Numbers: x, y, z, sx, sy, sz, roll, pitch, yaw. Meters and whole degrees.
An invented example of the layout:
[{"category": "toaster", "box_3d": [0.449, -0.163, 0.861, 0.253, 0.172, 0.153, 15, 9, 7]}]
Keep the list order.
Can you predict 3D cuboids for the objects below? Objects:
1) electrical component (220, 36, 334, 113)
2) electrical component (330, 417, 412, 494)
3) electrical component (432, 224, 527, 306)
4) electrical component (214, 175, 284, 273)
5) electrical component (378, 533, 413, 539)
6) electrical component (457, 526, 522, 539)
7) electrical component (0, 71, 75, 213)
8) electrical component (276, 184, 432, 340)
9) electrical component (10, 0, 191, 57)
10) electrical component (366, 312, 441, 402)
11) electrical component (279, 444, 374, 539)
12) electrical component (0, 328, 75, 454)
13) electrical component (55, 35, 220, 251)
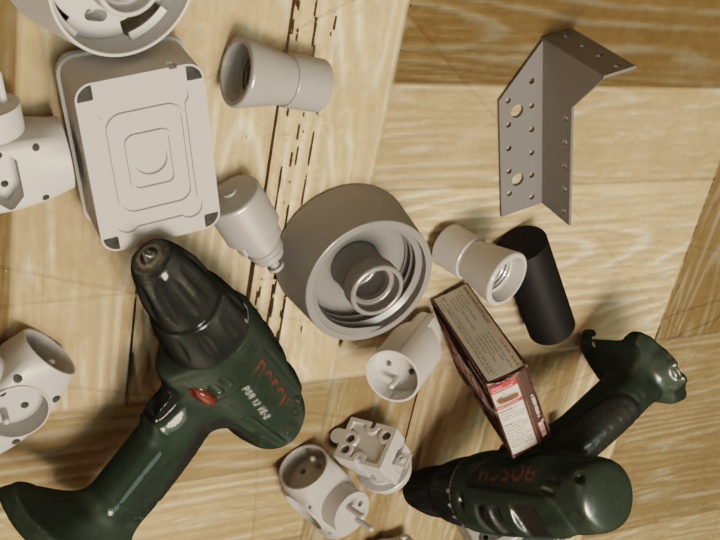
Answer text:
[{"category": "electrical component", "box_3d": [-0.050, -0.120, 0.677, 0.065, 0.044, 0.044, 3, 119, -36]}, {"category": "electrical component", "box_3d": [0.014, 0.154, 0.885, 0.048, 0.066, 0.055, -64, 145, -26]}, {"category": "electrical component", "box_3d": [0.087, -0.007, 0.809, 0.044, 0.065, 0.044, -30, 136, -33]}, {"category": "electrical component", "box_3d": [-0.073, -0.028, 0.725, 0.040, 0.040, 0.078, -33, 130, -5]}, {"category": "electrical component", "box_3d": [0.020, 0.263, 0.968, 0.062, 0.048, 0.048, 0, 120, -21]}, {"category": "electrical component", "box_3d": [0.112, 0.230, 0.986, 0.047, 0.065, 0.076, -25, 158, -12]}, {"category": "electrical component", "box_3d": [-0.210, -0.076, 0.616, 0.077, 0.043, 0.079, -15, 126, -20]}, {"category": "electrical component", "box_3d": [0.000, 0.000, 0.770, 0.108, 0.060, 0.108, -14, 126, -20]}, {"category": "electrical component", "box_3d": [-0.143, -0.169, 0.593, 0.099, 0.064, 0.099, -26, 135, -28]}, {"category": "electrical component", "box_3d": [0.040, 0.064, 0.833, 0.081, 0.043, 0.043, -45, 151, -58]}, {"category": "electrical component", "box_3d": [-0.020, 0.188, 0.872, 0.044, 0.079, 0.077, -46, 133, -19]}, {"category": "electrical component", "box_3d": [-0.240, 0.072, 0.696, 0.077, 0.044, 0.079, -46, 131, 5]}, {"category": "electrical component", "box_3d": [-0.133, -0.078, 0.648, 0.078, 0.057, 0.113, -16, 127, -19]}]
